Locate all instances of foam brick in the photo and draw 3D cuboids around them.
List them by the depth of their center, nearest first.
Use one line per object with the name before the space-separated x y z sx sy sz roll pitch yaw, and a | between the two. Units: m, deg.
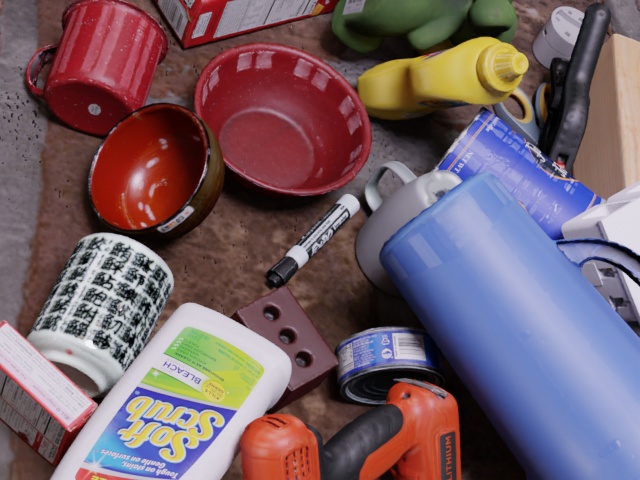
foam brick | -0.033 0.085 0.829 0.052 0.051 0.078 -27 73 -33

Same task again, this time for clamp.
clamp | 0.243 -0.141 1.026 0.039 0.120 0.171 11 61 2

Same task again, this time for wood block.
wood block | 0.311 -0.089 1.058 0.090 0.091 0.206 16 55 -13

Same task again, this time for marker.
marker | -0.006 0.001 0.913 0.020 0.020 0.121 41 53 5

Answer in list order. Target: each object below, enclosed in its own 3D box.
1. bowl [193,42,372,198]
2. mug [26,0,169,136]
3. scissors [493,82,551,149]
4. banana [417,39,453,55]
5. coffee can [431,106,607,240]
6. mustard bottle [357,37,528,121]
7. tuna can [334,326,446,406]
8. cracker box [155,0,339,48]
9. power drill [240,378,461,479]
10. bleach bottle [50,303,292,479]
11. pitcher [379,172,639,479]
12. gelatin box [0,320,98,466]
bowl | -0.039 -0.094 0.936 0.162 0.055 0.162 11 56 -17
mug | -0.191 -0.141 0.889 0.117 0.093 0.081 3 59 14
scissors | 0.213 -0.085 1.061 0.096 0.016 0.201 18 55 -10
banana | 0.098 -0.242 1.097 0.069 0.037 0.198 -12 65 -25
coffee can | 0.170 -0.037 0.958 0.140 0.103 0.102 39 53 3
mustard bottle | 0.118 -0.143 0.949 0.096 0.192 0.058 -8 94 -27
tuna can | 0.055 0.100 0.835 0.086 0.086 0.034 7 59 -19
cracker box | -0.074 -0.289 1.033 0.213 0.072 0.164 -22 71 -33
power drill | 0.024 0.189 0.750 0.187 0.057 0.184 -19 112 -44
bleach bottle | -0.108 0.147 0.682 0.102 0.068 0.250 30 38 1
pitcher | 0.164 0.066 0.785 0.149 0.145 0.243 -32 83 -43
gelatin box | -0.198 0.107 0.732 0.089 0.073 0.030 40 53 5
